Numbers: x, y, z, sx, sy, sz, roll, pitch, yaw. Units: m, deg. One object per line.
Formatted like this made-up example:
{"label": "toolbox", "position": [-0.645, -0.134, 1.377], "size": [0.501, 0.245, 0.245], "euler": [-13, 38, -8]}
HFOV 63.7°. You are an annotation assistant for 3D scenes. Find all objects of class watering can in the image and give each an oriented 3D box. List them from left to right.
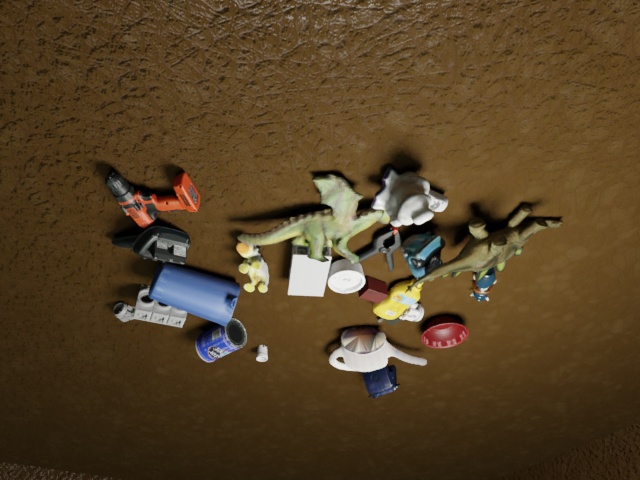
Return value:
{"label": "watering can", "position": [0.200, 0.389, 1.800], "size": [0.347, 0.106, 0.219], "euler": [-5, 137, 4]}

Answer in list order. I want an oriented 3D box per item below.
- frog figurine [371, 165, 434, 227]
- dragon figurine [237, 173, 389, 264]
{"label": "frog figurine", "position": [0.218, -0.091, 1.234], "size": [0.138, 0.161, 0.120], "euler": [-52, 141, -7]}
{"label": "dragon figurine", "position": [0.004, -0.067, 1.327], "size": [0.410, 0.125, 0.238], "euler": [6, 119, -12]}
